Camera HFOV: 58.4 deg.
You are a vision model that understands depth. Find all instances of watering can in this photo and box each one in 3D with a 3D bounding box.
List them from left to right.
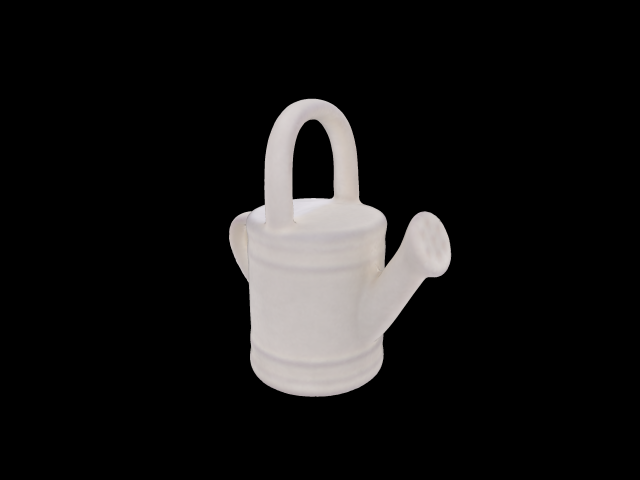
[{"bbox_3d":[0.005,0.001,0.402,0.172,0.194,0.101,5,19,14],"label":"watering can"}]
